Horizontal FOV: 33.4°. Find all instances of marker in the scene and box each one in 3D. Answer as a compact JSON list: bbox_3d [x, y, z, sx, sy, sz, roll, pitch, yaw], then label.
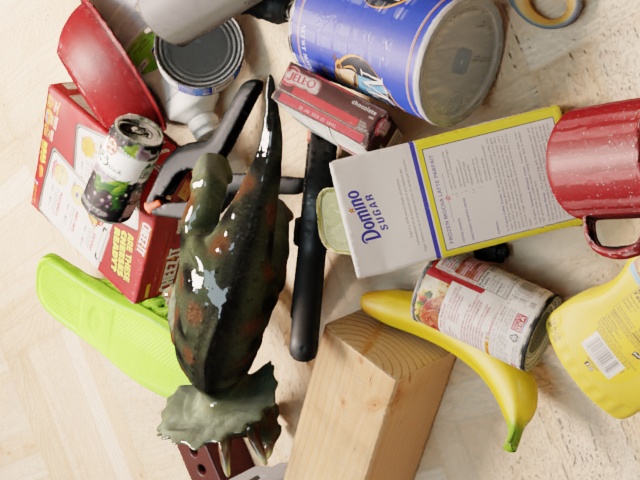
[{"bbox_3d":[0.109,0.008,0.910,0.121,0.020,0.020,3,105,45],"label":"marker"}]

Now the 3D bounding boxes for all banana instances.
[{"bbox_3d":[0.118,0.091,0.895,0.198,0.069,0.037,42,144,36],"label":"banana"}]

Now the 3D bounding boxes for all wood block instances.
[{"bbox_3d":[0.041,0.171,0.981,0.090,0.090,0.206,35,126,33],"label":"wood block"}]

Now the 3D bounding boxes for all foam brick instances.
[{"bbox_3d":[-0.113,0.248,1.190,0.053,0.051,0.078,-33,79,46],"label":"foam brick"}]

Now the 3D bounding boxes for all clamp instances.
[{"bbox_3d":[-0.006,0.001,0.962,0.164,0.036,0.210,-96,12,-75],"label":"clamp"},{"bbox_3d":[-0.092,-0.062,1.042,0.172,0.039,0.120,-38,74,20],"label":"clamp"}]

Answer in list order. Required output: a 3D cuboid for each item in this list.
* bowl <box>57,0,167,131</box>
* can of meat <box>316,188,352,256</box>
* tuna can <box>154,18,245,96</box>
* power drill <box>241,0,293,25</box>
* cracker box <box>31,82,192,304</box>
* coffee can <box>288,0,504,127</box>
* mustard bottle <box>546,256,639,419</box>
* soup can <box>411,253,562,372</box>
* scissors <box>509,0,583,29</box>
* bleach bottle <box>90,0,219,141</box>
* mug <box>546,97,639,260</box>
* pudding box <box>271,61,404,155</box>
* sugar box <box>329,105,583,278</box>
[{"bbox_3d":[-0.224,-0.169,1.103,0.162,0.055,0.162,55,171,12],"label":"bowl"},{"bbox_3d":[0.062,-0.023,0.900,0.102,0.083,0.057,5,106,45],"label":"can of meat"},{"bbox_3d":[-0.116,-0.183,1.027,0.034,0.086,0.086,121,126,-80],"label":"tuna can"},{"bbox_3d":[-0.078,-0.304,0.970,0.185,0.057,0.188,30,122,31],"label":"power drill"},{"bbox_3d":[-0.230,-0.058,1.194,0.214,0.071,0.164,38,126,30],"label":"cracker box"},{"bbox_3d":[0.059,-0.160,0.845,0.140,0.102,0.103,28,122,37],"label":"coffee can"},{"bbox_3d":[0.251,0.044,0.750,0.096,0.058,0.192,56,135,15],"label":"mustard bottle"},{"bbox_3d":[0.133,0.055,0.855,0.102,0.068,0.068,24,120,26],"label":"soup can"},{"bbox_3d":[0.127,-0.202,0.826,0.202,0.016,0.096,-2,101,46],"label":"scissors"},{"bbox_3d":[-0.174,-0.213,1.095,0.103,0.067,0.251,-35,80,50],"label":"bleach bottle"},{"bbox_3d":[0.210,-0.044,0.735,0.082,0.093,0.117,-3,77,51],"label":"mug"},{"bbox_3d":[0.017,-0.102,0.885,0.090,0.113,0.039,30,90,12],"label":"pudding box"},{"bbox_3d":[0.103,-0.036,0.809,0.176,0.048,0.093,-13,93,6],"label":"sugar box"}]
